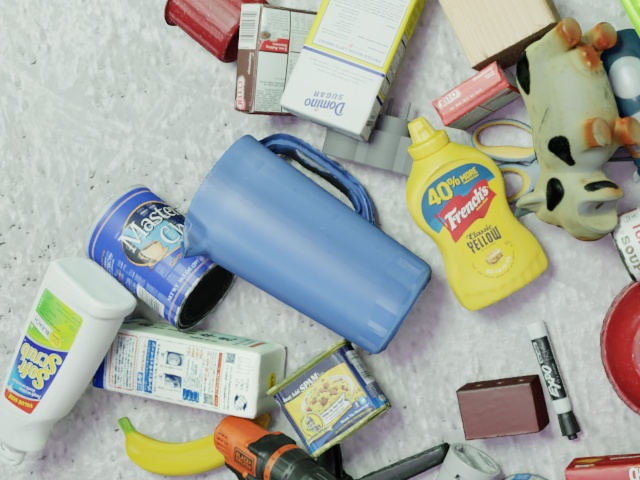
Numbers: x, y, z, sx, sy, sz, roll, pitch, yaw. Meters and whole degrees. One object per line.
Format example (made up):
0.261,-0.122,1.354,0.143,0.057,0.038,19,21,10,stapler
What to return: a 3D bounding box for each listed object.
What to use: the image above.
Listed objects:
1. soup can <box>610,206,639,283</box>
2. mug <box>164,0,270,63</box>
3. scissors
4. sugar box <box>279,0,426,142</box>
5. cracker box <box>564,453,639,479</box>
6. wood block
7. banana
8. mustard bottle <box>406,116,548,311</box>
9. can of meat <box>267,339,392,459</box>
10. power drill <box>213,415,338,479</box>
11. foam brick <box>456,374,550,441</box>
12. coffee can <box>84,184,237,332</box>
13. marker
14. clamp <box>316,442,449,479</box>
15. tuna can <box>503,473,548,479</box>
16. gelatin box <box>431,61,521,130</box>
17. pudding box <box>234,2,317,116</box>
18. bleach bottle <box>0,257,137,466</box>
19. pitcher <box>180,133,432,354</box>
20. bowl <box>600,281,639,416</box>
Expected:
0.329,-0.008,0.993,0.102,0.068,0.068,-23,83,21,soup can
-0.099,-0.254,1.146,0.081,0.093,0.117,41,97,10,mug
0.242,-0.066,1.053,0.202,0.016,0.096,17,99,20,scissors
0.037,-0.196,1.072,0.093,0.048,0.176,23,90,15,sugar box
0.329,0.309,1.000,0.164,0.072,0.214,-8,87,20,cracker box
0.153,-0.275,1.043,0.091,0.090,0.206,-26,82,21,wood block
-0.145,0.231,1.202,0.198,0.037,0.069,-7,89,21,banana
0.138,-0.033,1.038,0.096,0.058,0.191,-30,100,1,mustard bottle
0.011,0.164,1.099,0.102,0.057,0.084,-37,77,12,can of meat
-0.046,0.293,1.105,0.185,0.057,0.188,23,114,47,power drill
0.182,0.166,1.063,0.078,0.053,0.051,-11,88,21,foam brick
-0.173,0.019,1.172,0.140,0.102,0.103,37,103,17,coffee can
0.232,0.140,1.060,0.020,0.020,0.121,-20,84,20,marker
0.033,0.262,1.133,0.165,0.036,0.210,23,96,20,clamp
0.205,0.279,1.067,0.086,0.033,0.086,1,92,21,tuna can
0.155,-0.140,1.046,0.073,0.089,0.030,-32,81,19,gelatin box
-0.040,-0.186,1.116,0.039,0.089,0.113,17,104,49,pudding box
-0.293,0.147,1.169,0.103,0.067,0.251,37,112,26,bleach bottle
-0.007,0.001,1.089,0.243,0.145,0.149,33,102,6,pitcher
0.342,0.103,0.998,0.162,0.055,0.162,0,91,21,bowl
